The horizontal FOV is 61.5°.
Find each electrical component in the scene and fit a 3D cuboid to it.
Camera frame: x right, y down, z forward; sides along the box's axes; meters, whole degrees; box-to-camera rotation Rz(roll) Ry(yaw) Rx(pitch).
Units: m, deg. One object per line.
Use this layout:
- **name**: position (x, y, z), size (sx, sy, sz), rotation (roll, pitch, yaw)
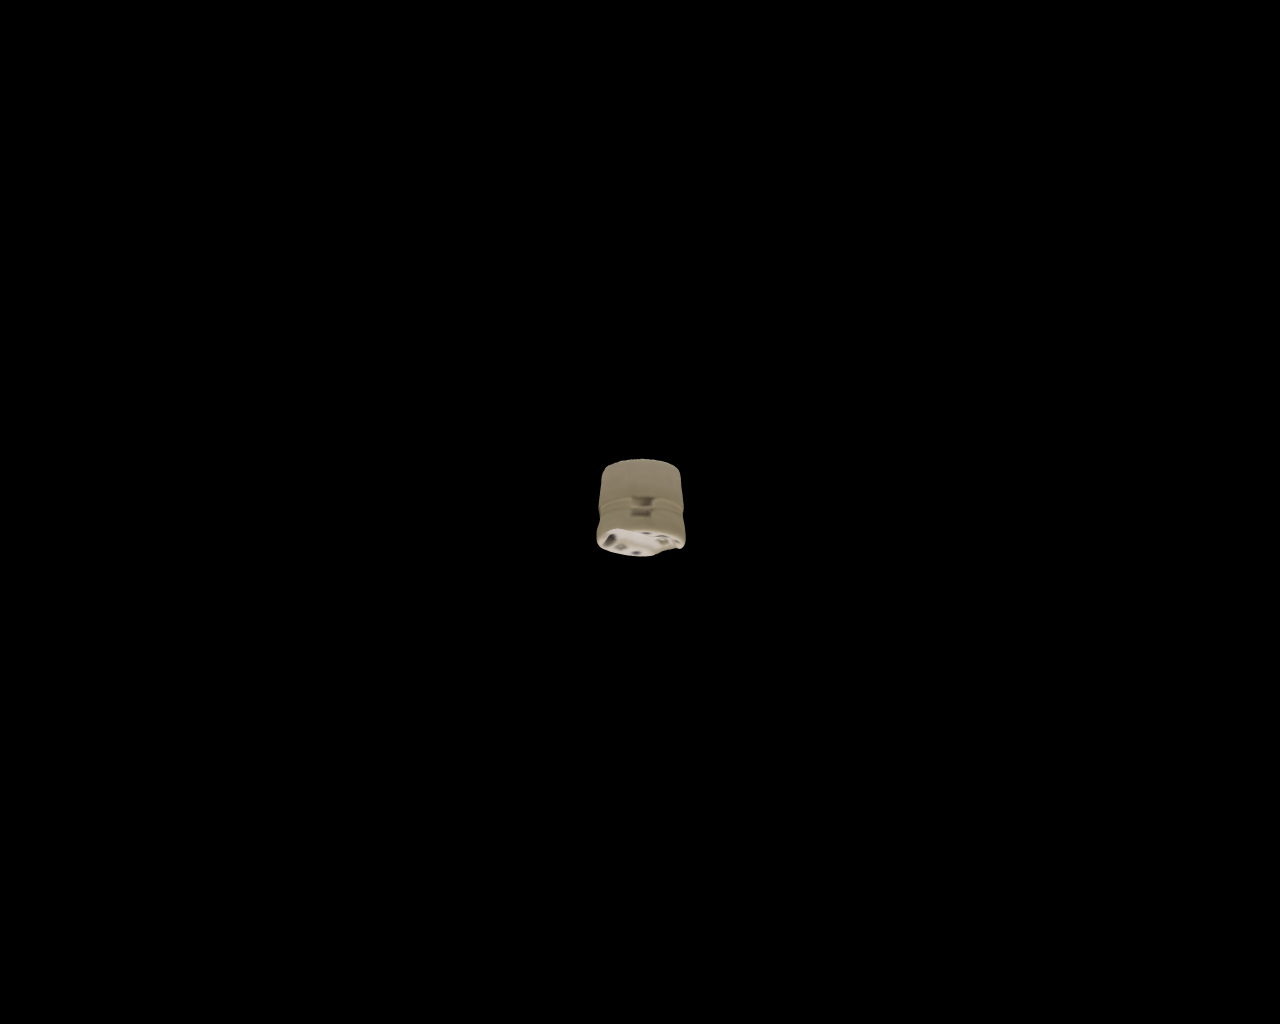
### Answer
- **electrical component**: position (0.001, -0.003, 0.650), size (0.055, 0.047, 0.055), rotation (0, -19, 0)
